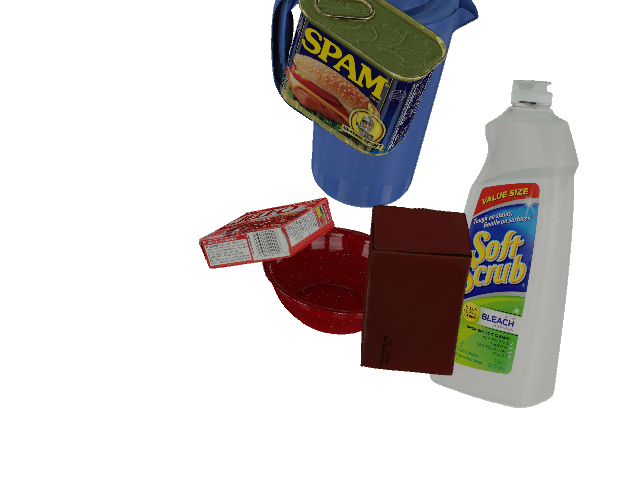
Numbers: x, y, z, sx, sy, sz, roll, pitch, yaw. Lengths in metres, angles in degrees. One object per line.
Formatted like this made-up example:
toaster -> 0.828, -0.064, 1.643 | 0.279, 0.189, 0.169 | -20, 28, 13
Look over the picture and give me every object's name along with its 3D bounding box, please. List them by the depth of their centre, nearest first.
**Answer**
foam brick -> 0.050, 0.027, 0.581 | 0.053, 0.078, 0.051 | 6, 31, 1
can of meat -> 0.025, -0.118, 0.736 | 0.102, 0.084, 0.057 | 36, 52, 13
bleach bottle -> 0.148, -0.001, 0.847 | 0.103, 0.251, 0.067 | 13, 15, 40
gelatin box -> -0.045, -0.007, 0.887 | 0.089, 0.030, 0.073 | -9, 15, 35
pitcher -> 0.043, -0.153, 1.047 | 0.144, 0.243, 0.149 | -30, 56, -32
bowl -> 0.017, 0.050, 1.121 | 0.162, 0.055, 0.162 | 6, 32, -4
